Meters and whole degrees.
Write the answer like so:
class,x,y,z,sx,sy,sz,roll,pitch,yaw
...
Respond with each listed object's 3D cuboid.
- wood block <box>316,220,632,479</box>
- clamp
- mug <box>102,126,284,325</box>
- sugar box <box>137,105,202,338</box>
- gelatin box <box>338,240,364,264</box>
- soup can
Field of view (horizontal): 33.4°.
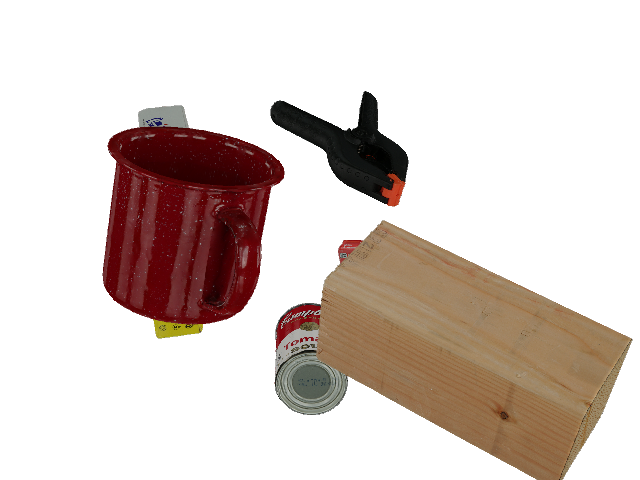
class,x,y,z,sx,sy,sz,roll,pitch,yaw
wood block,0.108,0.081,0.793,0.206,0.091,0.090,27,47,22
clamp,0.024,-0.095,1.053,0.120,0.039,0.171,-9,40,-17
mug,-0.065,-0.003,0.563,0.093,0.081,0.117,-5,27,-36
sugar box,-0.128,-0.016,0.902,0.048,0.176,0.093,-7,27,-9
gelatin box,0.064,0.043,1.298,0.073,0.089,0.030,2,30,17
soup can,-0.010,0.111,1.007,0.068,0.068,0.102,0,22,-1
